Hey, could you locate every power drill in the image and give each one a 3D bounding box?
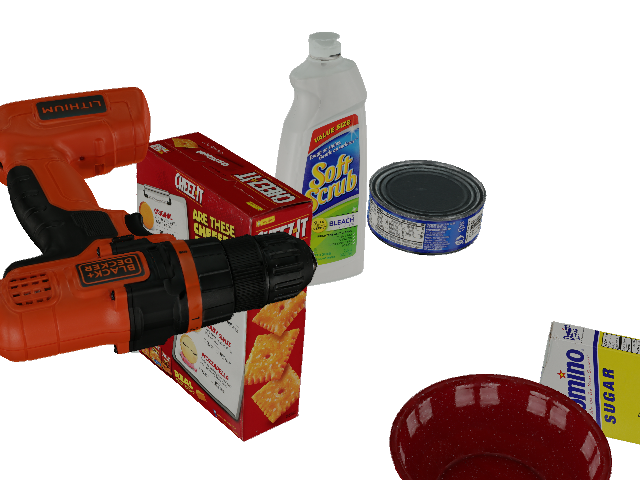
[{"bbox_3d":[-0.114,-0.017,0.631,0.184,0.057,0.188,-10,44,-20],"label":"power drill"}]

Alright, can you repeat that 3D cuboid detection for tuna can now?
[{"bbox_3d":[0.077,-0.025,0.787,0.086,0.034,0.086,2,32,-2],"label":"tuna can"}]

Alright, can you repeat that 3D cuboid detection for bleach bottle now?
[{"bbox_3d":[-0.004,-0.080,1.062,0.102,0.251,0.068,-10,28,-18],"label":"bleach bottle"}]

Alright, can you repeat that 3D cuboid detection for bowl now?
[{"bbox_3d":[0.132,0.171,0.797,0.162,0.055,0.162,-1,34,0],"label":"bowl"}]

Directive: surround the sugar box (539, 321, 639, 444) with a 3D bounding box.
[{"bbox_3d":[0.293,0.140,0.989,0.176,0.093,0.048,9,22,12],"label":"sugar box"}]

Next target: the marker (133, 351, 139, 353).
[{"bbox_3d":[-0.205,0.061,1.135,0.020,0.121,0.020,-8,18,2],"label":"marker"}]

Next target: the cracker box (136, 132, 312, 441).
[{"bbox_3d":[-0.085,0.036,0.909,0.071,0.214,0.164,-19,36,-37],"label":"cracker box"}]
